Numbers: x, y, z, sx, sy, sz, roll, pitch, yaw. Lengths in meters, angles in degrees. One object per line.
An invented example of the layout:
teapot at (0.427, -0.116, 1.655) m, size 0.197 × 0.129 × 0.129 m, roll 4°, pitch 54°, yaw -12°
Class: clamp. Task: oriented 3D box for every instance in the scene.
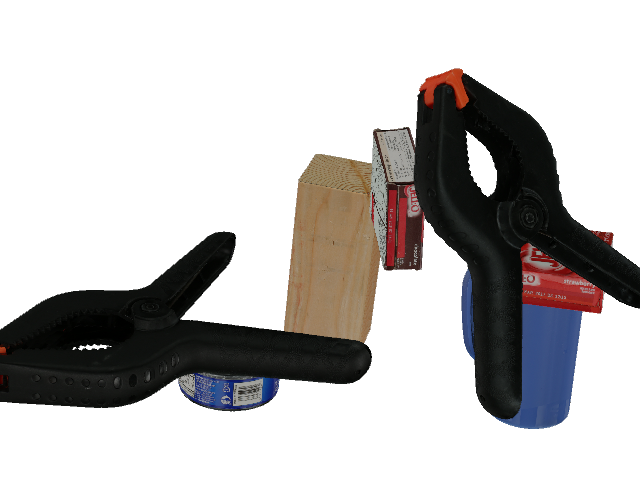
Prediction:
clamp at (-0.098, 0.048, 0.612) m, size 0.209 × 0.036 × 0.165 m, roll -8°, pitch 29°, yaw -27°
clamp at (0.090, 0.000, 0.534) m, size 0.120 × 0.171 × 0.039 m, roll -43°, pitch 12°, yaw -28°

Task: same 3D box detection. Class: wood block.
wood block at (0.018, 0.020, 1.191) m, size 0.090 × 0.206 × 0.090 m, roll 11°, pitch 26°, yaw 9°

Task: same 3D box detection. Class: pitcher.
pitcher at (0.264, 0.117, 1.378) m, size 0.149 × 0.243 × 0.144 m, roll 5°, pitch 18°, yaw 17°

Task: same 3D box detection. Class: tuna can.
tuna can at (-0.076, 0.107, 0.890) m, size 0.086 × 0.034 × 0.086 m, roll 4°, pitch 21°, yaw -2°

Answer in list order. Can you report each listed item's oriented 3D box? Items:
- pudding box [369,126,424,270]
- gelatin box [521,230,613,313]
pudding box at (0.069, -0.039, 0.964) m, size 0.039 × 0.090 × 0.113 m, roll -2°, pitch 31°, yaw -5°
gelatin box at (0.169, 0.017, 0.767) m, size 0.073 × 0.030 × 0.089 m, roll 8°, pitch 25°, yaw 16°
